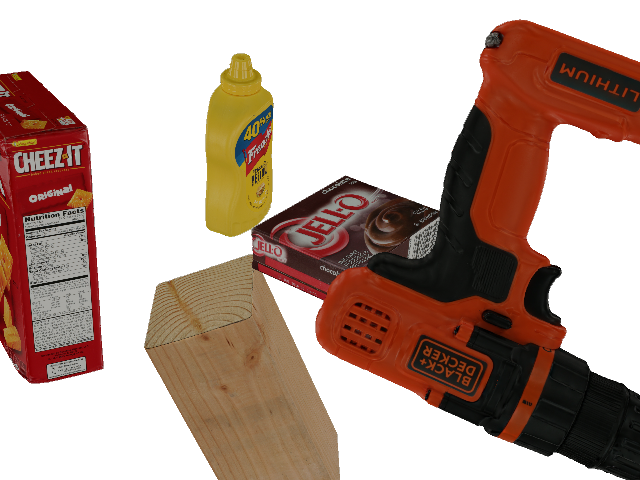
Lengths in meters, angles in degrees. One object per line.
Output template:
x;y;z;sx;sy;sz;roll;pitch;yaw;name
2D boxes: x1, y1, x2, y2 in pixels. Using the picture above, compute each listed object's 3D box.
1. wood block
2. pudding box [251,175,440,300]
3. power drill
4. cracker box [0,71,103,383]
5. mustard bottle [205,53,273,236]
-0.059;0.129;0.885;0.090;0.206;0.091;-17;31;10;wood block
0.020;0.000;0.755;0.090;0.039;0.113;24;34;30;pudding box
0.111;0.005;0.504;0.184;0.188;0.057;23;7;4;power drill
-0.242;-0.013;0.881;0.072;0.214;0.164;-12;28;-27;cracker box
-0.083;-0.105;1.111;0.058;0.192;0.096;20;39;21;mustard bottle
